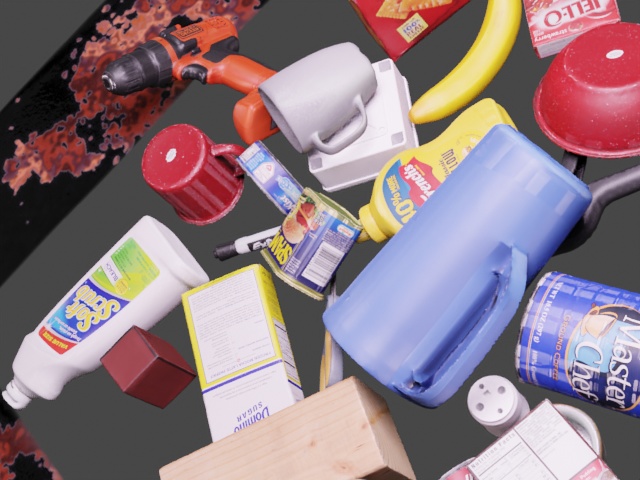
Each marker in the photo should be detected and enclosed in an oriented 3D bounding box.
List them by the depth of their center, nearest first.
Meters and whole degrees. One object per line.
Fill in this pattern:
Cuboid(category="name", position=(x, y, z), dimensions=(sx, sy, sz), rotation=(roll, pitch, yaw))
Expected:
Cuboid(category="marker", position=(-0.058, -0.001, 1.132), dimensions=(0.121, 0.020, 0.020), rotation=(-17, 62, 17))

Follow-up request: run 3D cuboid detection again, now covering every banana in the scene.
Cuboid(category="banana", position=(0.159, -0.196, 1.098), dimensions=(0.069, 0.037, 0.198), rotation=(26, 85, -2))

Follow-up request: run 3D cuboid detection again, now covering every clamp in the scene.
Cuboid(category="clamp", position=(0.238, -0.052, 1.009), dimensions=(0.171, 0.039, 0.120), rotation=(-39, 44, 3))

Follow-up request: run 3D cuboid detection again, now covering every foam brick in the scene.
Cuboid(category="foam brick", position=(-0.176, 0.131, 1.094), dimensions=(0.051, 0.078, 0.053), rotation=(-47, 57, 1))

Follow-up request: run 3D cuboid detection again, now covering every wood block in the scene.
Cuboid(category="wood block", position=(-0.031, 0.217, 0.981), dimensions=(0.206, 0.090, 0.090), rotation=(-28, 59, 12))

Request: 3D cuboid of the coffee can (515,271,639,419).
Cuboid(category="coffee can", position=(0.250, 0.092, 0.901), dimensions=(0.140, 0.102, 0.103), rotation=(15, 75, 29))

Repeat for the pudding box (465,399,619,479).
Cuboid(category="pudding box", position=(0.186, 0.198, 0.854), dimensions=(0.090, 0.039, 0.114), rotation=(-39, 59, 0))

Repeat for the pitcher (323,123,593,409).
Cuboid(category="pitcher", position=(0.127, 0.025, 0.935), dimensions=(0.149, 0.144, 0.243), rotation=(43, 102, 21))

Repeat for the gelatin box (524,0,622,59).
Cuboid(category="gelatin box", position=(0.256, -0.233, 1.084), dimensions=(0.089, 0.030, 0.073), rotation=(-15, 63, 19))

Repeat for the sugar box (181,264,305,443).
Cuboid(category="sugar box", position=(-0.075, 0.120, 1.072), dimensions=(0.093, 0.048, 0.176), rotation=(-23, 64, 14))

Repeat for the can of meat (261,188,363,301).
Cuboid(category="can of meat", position=(-0.007, 0.001, 1.056), dimensions=(0.084, 0.057, 0.102), rotation=(-57, 20, 6))

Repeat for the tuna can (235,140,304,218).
Cuboid(category="tuna can", position=(-0.048, -0.063, 1.115), dimensions=(0.034, 0.086, 0.086), rotation=(-42, 58, 1))

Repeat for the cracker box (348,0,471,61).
Cuboid(category="cracker box", position=(0.089, -0.302, 1.082), dimensions=(0.164, 0.213, 0.072), rotation=(-38, 58, 5))

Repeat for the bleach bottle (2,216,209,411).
Cuboid(category="bleach bottle", position=(-0.241, 0.094, 1.150), dimensions=(0.251, 0.068, 0.103), rotation=(-44, 58, 4))

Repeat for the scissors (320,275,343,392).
Cuboid(category="scissors", position=(0.010, 0.085, 1.056), dimensions=(0.016, 0.096, 0.201), rotation=(6, 35, -5))

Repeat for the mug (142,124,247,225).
Cuboid(category="mug", position=(-0.130, -0.077, 1.161), dimensions=(0.117, 0.081, 0.093), rotation=(-13, 63, 19))

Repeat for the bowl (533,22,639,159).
Cuboid(category="bowl", position=(0.278, -0.153, 1.000), dimensions=(0.162, 0.055, 0.162), rotation=(-11, 48, 12))

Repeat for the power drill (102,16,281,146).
Cuboid(category="power drill", position=(-0.119, -0.175, 1.171), dimensions=(0.188, 0.057, 0.184), rotation=(34, 49, 27))

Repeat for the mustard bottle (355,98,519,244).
Cuboid(category="mustard bottle", position=(0.110, -0.050, 1.044), dimensions=(0.192, 0.058, 0.096), rotation=(-32, 69, 21))

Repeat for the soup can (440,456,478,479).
Cuboid(category="soup can", position=(0.144, 0.244, 0.903), dimensions=(0.068, 0.068, 0.102), rotation=(-39, 59, 4))
